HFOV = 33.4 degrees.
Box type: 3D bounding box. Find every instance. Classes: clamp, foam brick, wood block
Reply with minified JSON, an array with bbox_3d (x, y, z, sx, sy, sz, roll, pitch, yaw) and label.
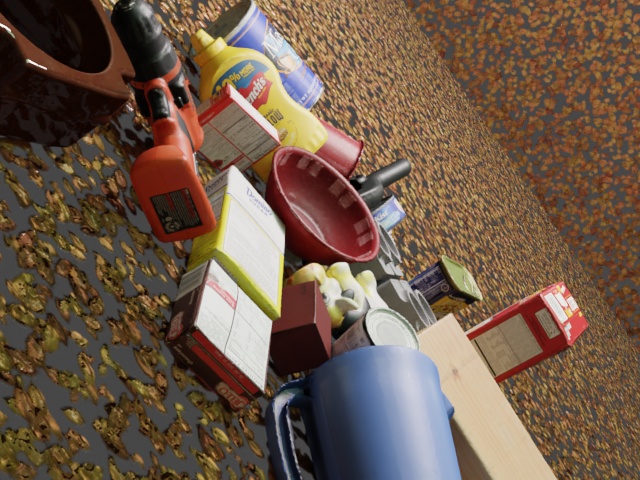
[{"bbox_3d":[0.041,-0.067,1.406,0.171,0.120,0.039,-42,117,-58],"label":"clamp"},{"bbox_3d":[-0.020,0.084,1.017,0.078,0.053,0.051,-87,160,-60],"label":"foam brick"},{"bbox_3d":[0.139,0.193,1.087,0.090,0.090,0.206,-25,82,-48],"label":"wood block"}]

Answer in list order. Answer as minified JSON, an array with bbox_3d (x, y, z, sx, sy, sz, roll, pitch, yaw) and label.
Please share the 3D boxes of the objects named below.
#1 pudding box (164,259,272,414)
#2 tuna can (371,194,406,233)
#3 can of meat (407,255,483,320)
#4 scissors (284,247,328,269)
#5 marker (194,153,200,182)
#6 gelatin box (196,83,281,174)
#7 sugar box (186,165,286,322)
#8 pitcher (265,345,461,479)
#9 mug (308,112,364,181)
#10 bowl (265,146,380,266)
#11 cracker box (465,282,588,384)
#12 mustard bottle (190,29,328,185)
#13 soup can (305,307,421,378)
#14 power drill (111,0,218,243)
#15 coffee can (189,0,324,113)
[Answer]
[{"bbox_3d":[-0.084,0.080,0.912,0.090,0.039,0.113,49,21,-21],"label":"pudding box"},{"bbox_3d":[0.069,-0.022,1.393,0.034,0.086,0.086,56,18,-6],"label":"tuna can"},{"bbox_3d":[0.162,0.074,1.462,0.102,0.084,0.057,25,35,-57],"label":"can of meat"},{"bbox_3d":[-0.008,0.002,1.270,0.096,0.016,0.201,55,18,-6],"label":"scissors"},{"bbox_3d":[-0.133,-0.073,1.080,0.020,0.020,0.121,41,23,-37],"label":"marker"},{"bbox_3d":[-0.097,-0.116,1.155,0.089,0.073,0.030,41,23,-36],"label":"gelatin box"},{"bbox_3d":[-0.078,0.007,1.039,0.093,0.048,0.176,50,16,-22],"label":"sugar box"},{"bbox_3d":[0.052,0.219,0.903,0.145,0.149,0.243,59,14,-46],"label":"pitcher"},{"bbox_3d":[-0.008,-0.105,1.342,0.081,0.093,0.117,31,-14,-14],"label":"mug"},{"bbox_3d":[-0.008,-0.026,1.188,0.162,0.055,0.162,35,30,-24],"label":"bowl"},{"bbox_3d":[0.194,0.133,1.235,0.072,0.214,0.164,60,19,8],"label":"cracker box"},{"bbox_3d":[-0.083,-0.163,1.236,0.191,0.096,0.058,51,-5,-12],"label":"mustard bottle"},{"bbox_3d":[0.041,0.119,1.027,0.068,0.102,0.068,26,39,-23],"label":"soup can"},{"bbox_3d":[-0.143,-0.106,0.971,0.184,0.057,0.187,71,6,-47],"label":"power drill"},{"bbox_3d":[-0.078,-0.210,1.318,0.140,0.103,0.103,47,20,-25],"label":"coffee can"}]
